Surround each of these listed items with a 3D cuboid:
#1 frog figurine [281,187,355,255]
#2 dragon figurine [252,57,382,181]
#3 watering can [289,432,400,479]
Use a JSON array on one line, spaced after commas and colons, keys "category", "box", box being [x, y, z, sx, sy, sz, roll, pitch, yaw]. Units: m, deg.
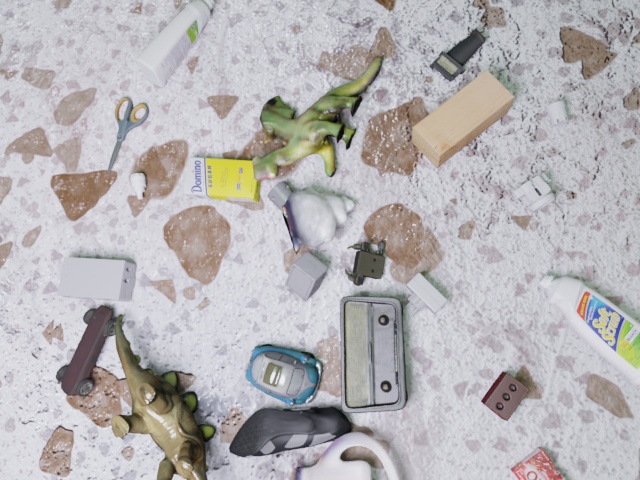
[{"category": "frog figurine", "box": [0.003, -0.056, 1.112, 0.160, 0.140, 0.120, -18, -39, -8]}, {"category": "dragon figurine", "box": [-0.030, -0.290, 1.198, 0.244, 0.417, 0.120, 18, -24, 18]}, {"category": "watering can", "box": [0.053, 0.551, 0.974, 0.224, 0.351, 0.103, -8, -12, 7]}]
